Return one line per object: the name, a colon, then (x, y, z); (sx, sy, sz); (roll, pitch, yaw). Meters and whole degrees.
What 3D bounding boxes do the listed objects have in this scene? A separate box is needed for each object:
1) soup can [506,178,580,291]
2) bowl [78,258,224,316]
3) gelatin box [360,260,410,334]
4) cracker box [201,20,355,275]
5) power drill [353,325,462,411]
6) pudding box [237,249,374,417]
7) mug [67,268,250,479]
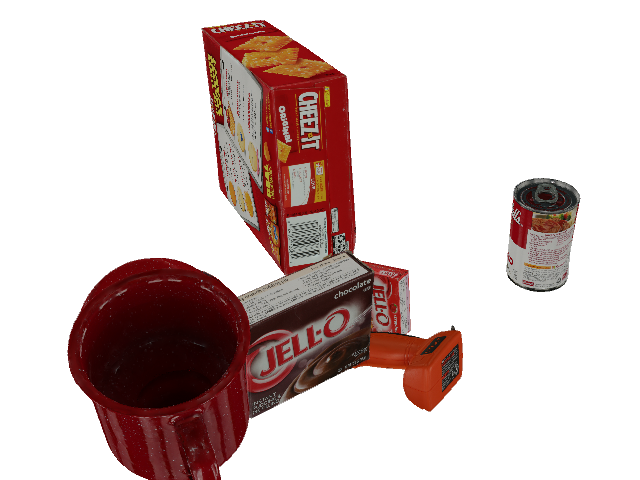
soup can: (0.234, -0.006, 1.126); (0.068, 0.102, 0.068); (-1, 34, 0)
bowl: (-0.163, 0.068, 0.990); (0.162, 0.162, 0.055); (0, -44, 19)
gelatin box: (0.074, 0.074, 1.337); (0.073, 0.089, 0.030); (12, 31, 31)
cracker box: (-0.039, -0.090, 0.935); (0.072, 0.164, 0.214); (-11, 26, -16)
power drill: (0.040, 0.125, 1.102); (0.188, 0.057, 0.184); (8, 23, 28)
pudding box: (-0.016, 0.067, 0.778); (0.113, 0.090, 0.039); (-25, 46, -28)
mug: (-0.076, 0.084, 0.563); (0.093, 0.117, 0.081); (-20, -39, -15)
